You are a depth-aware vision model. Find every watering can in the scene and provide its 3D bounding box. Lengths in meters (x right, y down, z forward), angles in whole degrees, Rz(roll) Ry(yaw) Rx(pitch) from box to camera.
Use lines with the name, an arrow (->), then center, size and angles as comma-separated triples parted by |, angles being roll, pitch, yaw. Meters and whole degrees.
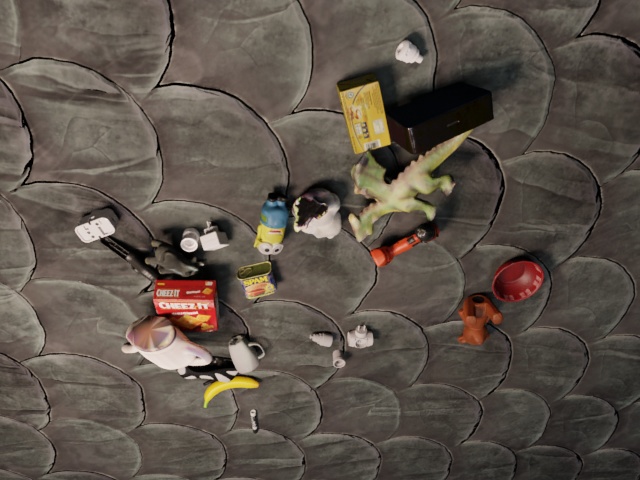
watering can -> -0.482, 0.304, 1.492 | 0.347, 0.106, 0.219 | 2, 145, 20

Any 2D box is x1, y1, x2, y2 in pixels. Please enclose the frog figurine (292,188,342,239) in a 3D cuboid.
frog figurine -> 0.004, -0.070, 1.393 | 0.136, 0.124, 0.159 | -51, 152, 15

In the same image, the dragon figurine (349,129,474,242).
dragon figurine -> 0.199, -0.158, 1.308 | 0.242, 0.125, 0.402 | 11, 122, -23
